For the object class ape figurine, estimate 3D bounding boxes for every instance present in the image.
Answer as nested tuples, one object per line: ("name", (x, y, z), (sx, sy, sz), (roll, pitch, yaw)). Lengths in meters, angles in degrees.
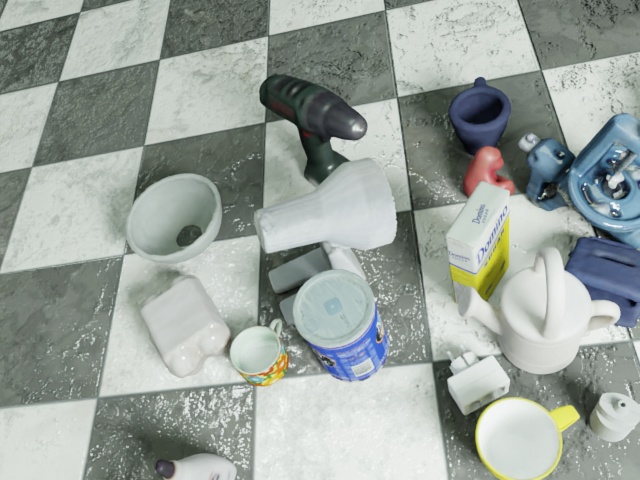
("ape figurine", (0.251, -0.103, 0.855), (0.076, 0.092, 0.077), (-12, 57, 8))

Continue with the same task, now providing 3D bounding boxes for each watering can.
("watering can", (0.256, 0.083, 0.676), (0.173, 0.194, 0.100), (-20, 56, 3))

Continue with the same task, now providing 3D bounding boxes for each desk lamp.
("desk lamp", (0.007, 0.003, 0.783), (0.203, 0.214, 0.117), (-25, 56, -1))

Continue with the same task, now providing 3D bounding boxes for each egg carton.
("egg carton", (-0.200, 0.126, 0.851), (0.107, 0.069, 0.150), (-35, 57, -7))

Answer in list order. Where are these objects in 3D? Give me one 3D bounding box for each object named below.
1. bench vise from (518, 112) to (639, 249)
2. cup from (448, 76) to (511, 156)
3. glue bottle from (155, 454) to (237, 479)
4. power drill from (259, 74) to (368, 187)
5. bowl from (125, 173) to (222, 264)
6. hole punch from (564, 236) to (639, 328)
("bench vise", (0.347, -0.090, 0.743), (0.206, 0.220, 0.121), (21, 67, 26))
("cup", (0.252, -0.189, 0.906), (0.091, 0.095, 0.118), (0, 59, 15))
("glue bottle", (-0.151, 0.285, 0.676), (0.037, 0.173, 0.078), (5, 60, 18))
("power drill", (0.004, -0.160, 0.888), (0.076, 0.209, 0.228), (-44, 58, -13))
("bowl", (-0.230, -0.024, 0.949), (0.167, 0.075, 0.167), (-7, 58, 11))
("hole punch", (0.369, 0.042, 0.733), (0.108, 0.091, 0.101), (19, 66, 25))
